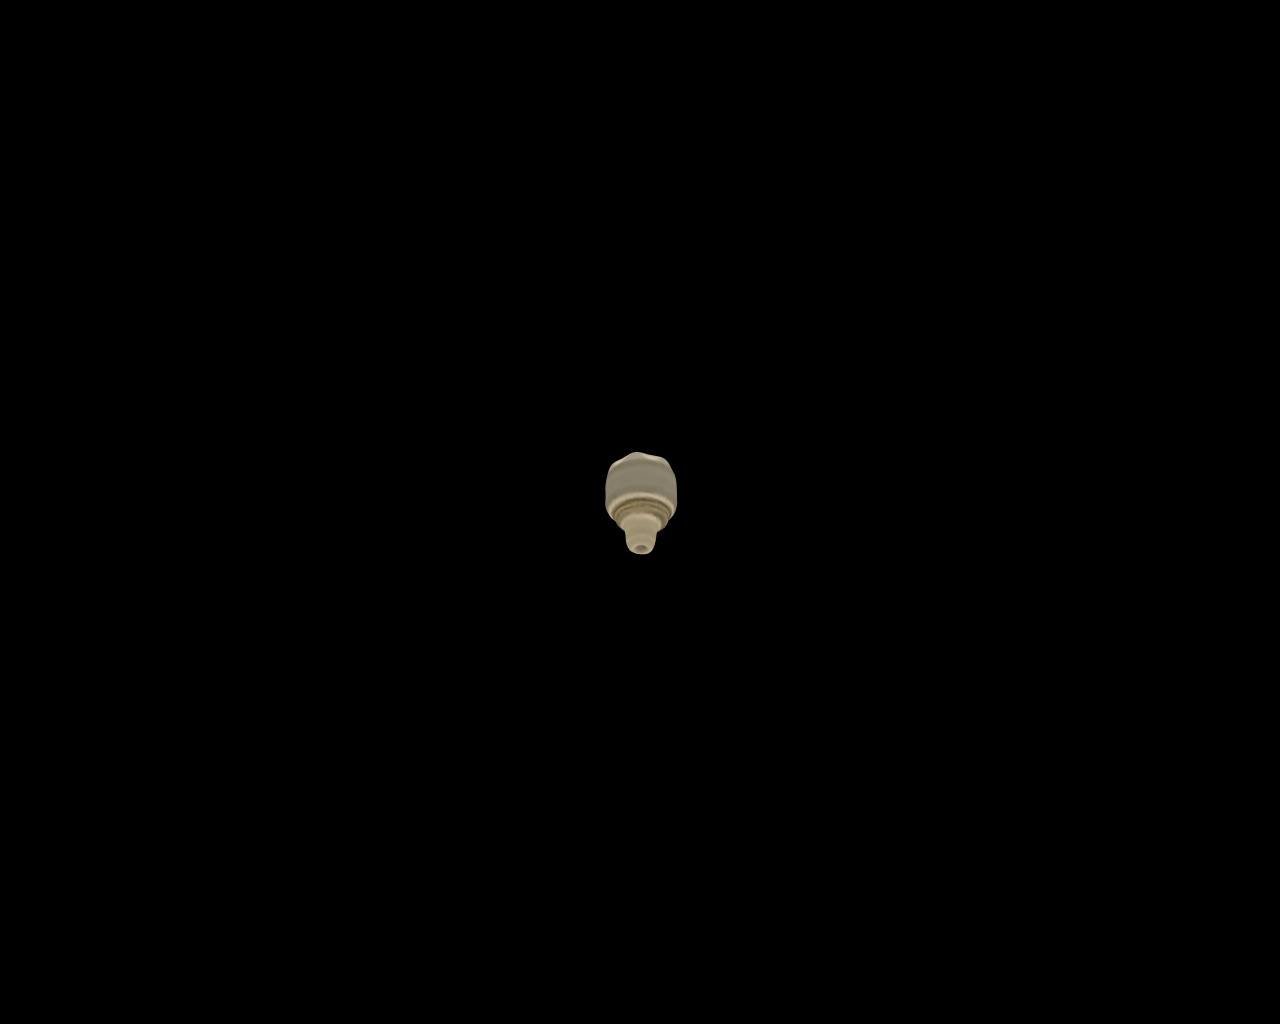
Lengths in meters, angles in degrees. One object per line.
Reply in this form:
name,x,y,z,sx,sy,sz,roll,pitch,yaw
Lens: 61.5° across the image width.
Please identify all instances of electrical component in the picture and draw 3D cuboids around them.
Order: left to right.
electrical component,0.001,-0.003,0.650,0.043,0.062,0.043,0,-34,0
